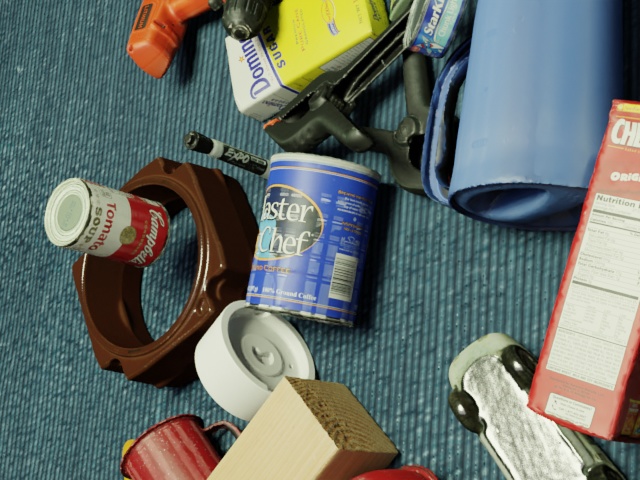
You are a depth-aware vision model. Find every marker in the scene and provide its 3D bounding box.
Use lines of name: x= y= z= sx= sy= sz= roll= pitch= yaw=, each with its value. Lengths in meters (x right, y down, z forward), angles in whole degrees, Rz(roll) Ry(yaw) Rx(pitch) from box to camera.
marker: x=-0.087 y=-0.083 z=1.041 sx=0.020 sy=0.120 sz=0.020 roll=-11 pitch=72 yaw=36

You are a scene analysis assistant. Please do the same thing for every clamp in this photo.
clamp: x=0.011 y=-0.119 z=0.977 sx=0.210 sy=0.036 sz=0.164 roll=-24 pitch=34 yaw=48
clamp: x=0.089 y=-0.104 z=0.959 sx=0.172 sy=0.039 sz=0.120 roll=45 pitch=112 yaw=40

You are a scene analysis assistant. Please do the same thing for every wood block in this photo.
wood block: x=-0.039 y=0.229 z=0.943 sx=0.206 sy=0.090 sz=0.091 roll=-54 pitch=52 yaw=16

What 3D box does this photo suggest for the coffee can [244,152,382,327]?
coffee can: x=-0.006 y=0.001 z=0.966 sx=0.103 sy=0.102 sz=0.140 roll=5 pitch=82 yaw=40

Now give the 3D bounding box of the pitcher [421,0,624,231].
pitcher: x=0.168 y=-0.133 z=0.846 sx=0.149 sy=0.145 sz=0.243 roll=7 pitch=76 yaw=-1

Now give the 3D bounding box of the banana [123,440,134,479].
banana: x=-0.183 y=0.302 z=1.077 sx=0.070 sy=0.037 sz=0.198 roll=-6 pitch=75 yaw=37

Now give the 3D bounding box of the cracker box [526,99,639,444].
cracker box: x=0.228 y=0.030 z=0.728 sx=0.072 sy=0.163 sz=0.214 roll=15 pitch=89 yaw=39

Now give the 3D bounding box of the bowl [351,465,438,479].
bowl: x=0.032 y=0.246 z=0.848 sx=0.162 sy=0.055 sz=0.162 roll=-51 pitch=22 yaw=29

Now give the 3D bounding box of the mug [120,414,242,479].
mug: x=-0.121 y=0.221 z=1.024 sx=0.117 sy=0.093 sz=0.082 roll=-33 pitch=58 yaw=-14

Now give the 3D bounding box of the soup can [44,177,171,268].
soup can: x=-0.202 y=-0.016 z=1.020 sx=0.069 sy=0.102 sz=0.068 roll=-12 pitch=71 yaw=37

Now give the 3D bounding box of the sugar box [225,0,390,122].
sugar box: x=-0.015 y=-0.198 z=1.061 sx=0.176 sy=0.048 sz=0.093 roll=-25 pitch=64 yaw=31

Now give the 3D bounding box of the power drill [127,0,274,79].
power drill: x=-0.117 y=-0.242 z=1.116 sx=0.188 sy=0.057 sz=0.184 roll=-23 pitch=38 yaw=33

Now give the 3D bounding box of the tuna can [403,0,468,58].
tuna can: x=0.098 y=-0.195 z=0.883 sx=0.086 sy=0.033 sz=0.086 roll=-164 pitch=91 yaw=-85
